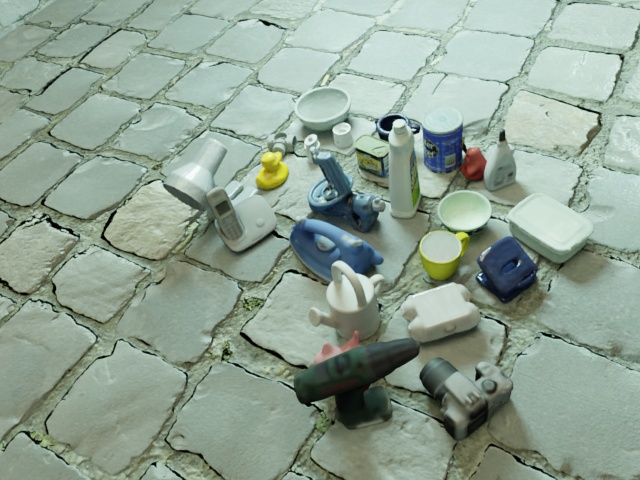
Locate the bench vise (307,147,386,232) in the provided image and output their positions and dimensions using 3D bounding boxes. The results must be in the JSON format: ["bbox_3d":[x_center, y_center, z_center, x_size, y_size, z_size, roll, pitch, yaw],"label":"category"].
[{"bbox_3d":[0.057,-0.131,1.365,0.207,0.220,0.121,3,51,16],"label":"bench vise"}]

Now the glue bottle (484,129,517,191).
[{"bbox_3d":[0.431,-0.195,1.363,0.078,0.173,0.037,-20,49,-4],"label":"glue bottle"}]

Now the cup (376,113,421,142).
[{"bbox_3d":[0.213,-0.278,1.535,0.117,0.095,0.092,5,52,17],"label":"cup"}]

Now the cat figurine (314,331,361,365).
[{"bbox_3d":[0.038,0.232,1.132,0.128,0.118,0.067,-40,53,-20],"label":"cat figurine"}]

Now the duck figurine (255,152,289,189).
[{"bbox_3d":[-0.137,-0.195,1.553,0.077,0.086,0.105,32,64,33],"label":"duck figurine"}]

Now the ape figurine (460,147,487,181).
[{"bbox_3d":[0.383,-0.195,1.428,0.076,0.092,0.078,15,56,24],"label":"ape figurine"}]

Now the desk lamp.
[{"bbox_3d":[-0.277,-0.138,1.452,0.117,0.214,0.203,21,58,28],"label":"desk lamp"}]

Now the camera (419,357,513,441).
[{"bbox_3d":[0.261,0.269,1.060,0.143,0.101,0.136,-34,51,-15],"label":"camera"}]

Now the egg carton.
[{"bbox_3d":[0.248,0.152,1.182,0.150,0.069,0.107,-18,49,-2],"label":"egg carton"}]

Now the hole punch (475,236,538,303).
[{"bbox_3d":[0.397,0.060,1.210,0.109,0.091,0.100,-33,51,-15],"label":"hole punch"}]

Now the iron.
[{"bbox_3d":[0.012,0.005,1.313,0.257,0.142,0.119,25,60,30],"label":"iron"}]

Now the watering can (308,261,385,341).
[{"bbox_3d":[0.059,0.122,1.168,0.100,0.194,0.173,22,59,28],"label":"watering can"}]

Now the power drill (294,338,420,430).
[{"bbox_3d":[0.074,0.261,1.038,0.229,0.209,0.075,-15,49,0],"label":"power drill"}]

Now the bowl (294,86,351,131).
[{"bbox_3d":[0.013,-0.371,1.673,0.167,0.075,0.167,-6,50,8],"label":"bowl"}]

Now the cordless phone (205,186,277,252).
[{"bbox_3d":[-0.195,-0.073,1.397,0.148,0.185,0.093,-36,52,-17],"label":"cordless phone"}]
